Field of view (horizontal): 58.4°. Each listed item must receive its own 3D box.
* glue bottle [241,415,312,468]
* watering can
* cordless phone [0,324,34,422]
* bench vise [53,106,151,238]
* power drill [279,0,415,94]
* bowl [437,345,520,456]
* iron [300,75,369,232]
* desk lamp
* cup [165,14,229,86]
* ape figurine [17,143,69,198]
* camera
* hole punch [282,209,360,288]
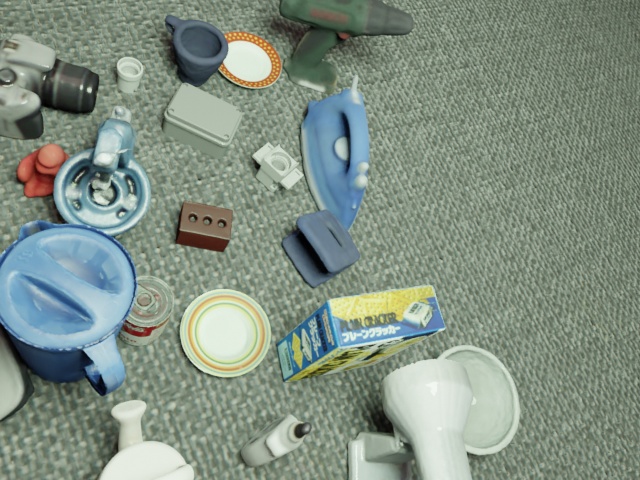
[{"bbox_3d":[-0.046,0.251,0.728,0.078,0.173,0.037,-32,81,-32],"label":"glue bottle"},{"bbox_3d":[-0.200,0.271,0.639,0.101,0.193,0.173,-34,83,-32],"label":"watering can"},{"bbox_3d":[-0.385,0.127,0.632,0.094,0.184,0.147,-29,80,-31],"label":"cordless phone"},{"bbox_3d":[-0.293,-0.105,0.762,0.122,0.219,0.207,-7,69,-26],"label":"bench vise"},{"bbox_3d":[0.026,-0.363,1.033,0.230,0.208,0.075,14,61,-17],"label":"power drill"},{"bbox_3d":[0.226,0.255,0.904,0.168,0.074,0.167,10,63,-19],"label":"bowl"},{"bbox_3d":[0.048,-0.147,0.979,0.119,0.141,0.258,2,65,-22],"label":"iron"},{"bbox_3d":[0.127,0.281,0.766,0.118,0.213,0.203,9,63,-19],"label":"desk lamp"},{"bbox_3d":[-0.219,-0.315,0.969,0.118,0.094,0.092,38,57,-2],"label":"cup"},{"bbox_3d":[-0.377,-0.103,0.800,0.078,0.092,0.076,29,58,-8],"label":"ape figurine"},{"bbox_3d":[-0.404,-0.226,0.842,0.137,0.100,0.143,11,62,-19],"label":"camera"},{"bbox_3d":[0.008,0.003,0.920,0.101,0.091,0.108,-30,81,-32],"label":"hole punch"}]
